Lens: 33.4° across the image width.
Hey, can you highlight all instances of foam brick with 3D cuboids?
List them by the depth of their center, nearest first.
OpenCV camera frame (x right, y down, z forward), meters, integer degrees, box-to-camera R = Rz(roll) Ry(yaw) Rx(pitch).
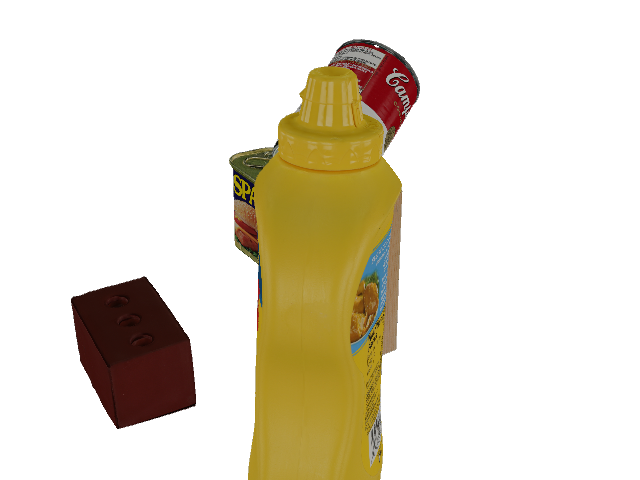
[{"bbox_3d":[-0.117,0.069,0.663,0.052,0.051,0.078,-16,36,-24],"label":"foam brick"}]

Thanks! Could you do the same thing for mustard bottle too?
[{"bbox_3d":[0.002,0.024,0.441,0.058,0.192,0.096,7,25,11],"label":"mustard bottle"}]

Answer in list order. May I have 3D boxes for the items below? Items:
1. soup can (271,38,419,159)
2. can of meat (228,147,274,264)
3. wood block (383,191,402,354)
[{"bbox_3d":[0.018,-0.081,0.741,0.068,0.102,0.068,23,-31,15],"label":"soup can"},{"bbox_3d":[-0.037,-0.024,0.934,0.057,0.084,0.102,-15,31,-29],"label":"can of meat"},{"bbox_3d":[0.030,0.032,1.220,0.090,0.206,0.090,-17,32,-29],"label":"wood block"}]
